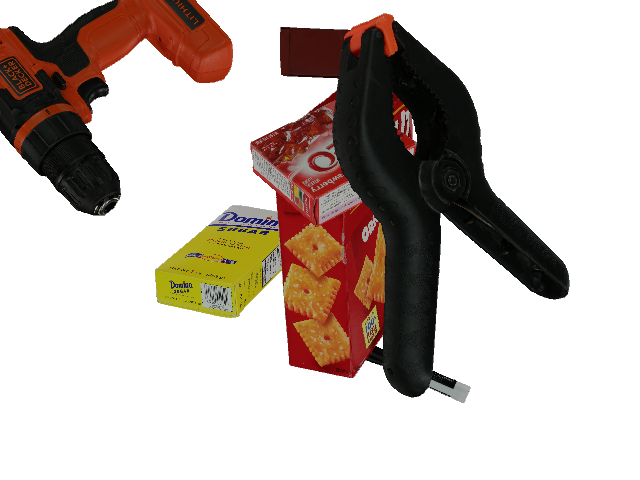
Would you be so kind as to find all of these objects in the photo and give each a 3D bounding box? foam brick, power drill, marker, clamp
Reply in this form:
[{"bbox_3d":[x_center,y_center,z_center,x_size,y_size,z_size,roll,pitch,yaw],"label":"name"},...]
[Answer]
[{"bbox_3d":[-0.001,-0.198,1.127,0.078,0.051,0.053,0,12,-11],"label":"foam brick"},{"bbox_3d":[-0.161,-0.123,0.822,0.187,0.184,0.057,-33,-15,-30],"label":"power drill"},{"bbox_3d":[0.097,0.137,1.113,0.121,0.020,0.020,23,5,12],"label":"marker"},{"bbox_3d":[0.046,-0.016,0.498,0.120,0.171,0.039,-40,14,-37],"label":"clamp"}]

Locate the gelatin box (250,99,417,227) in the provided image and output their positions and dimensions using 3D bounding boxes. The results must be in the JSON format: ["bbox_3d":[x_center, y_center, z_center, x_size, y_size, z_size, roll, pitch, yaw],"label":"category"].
[{"bbox_3d":[0.009,-0.056,0.714,0.089,0.030,0.073,-29,50,-24],"label":"gelatin box"}]

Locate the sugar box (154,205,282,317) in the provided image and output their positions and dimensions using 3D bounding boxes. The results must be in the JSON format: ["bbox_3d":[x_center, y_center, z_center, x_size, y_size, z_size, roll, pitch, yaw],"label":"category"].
[{"bbox_3d":[-0.092,0.018,1.134,0.093,0.048,0.176,10,30,19],"label":"sugar box"}]

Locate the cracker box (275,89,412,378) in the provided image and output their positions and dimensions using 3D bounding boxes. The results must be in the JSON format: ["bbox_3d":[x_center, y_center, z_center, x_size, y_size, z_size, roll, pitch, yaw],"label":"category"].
[{"bbox_3d":[0.028,-0.013,0.940,0.072,0.214,0.164,9,29,22],"label":"cracker box"}]
